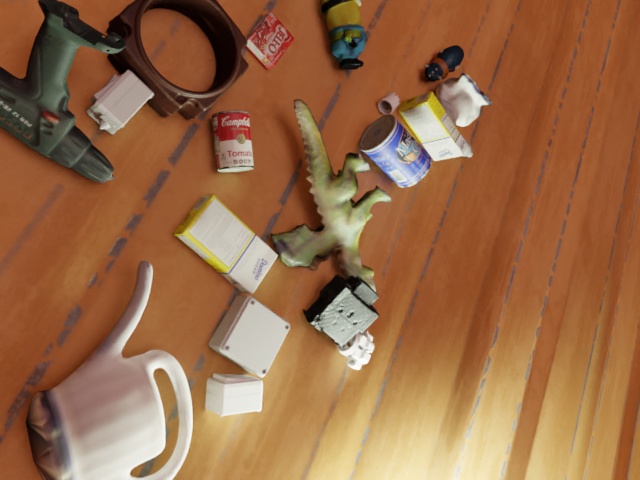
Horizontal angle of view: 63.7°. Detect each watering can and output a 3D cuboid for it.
[{"bbox_3d":[-0.308,0.220,0.756,0.226,0.103,0.346,-14,95,-37],"label":"watering can"}]

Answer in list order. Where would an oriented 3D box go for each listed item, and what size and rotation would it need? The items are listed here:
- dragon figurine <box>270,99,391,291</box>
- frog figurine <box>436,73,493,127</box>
[{"bbox_3d":[0.003,-0.052,1.033,0.246,0.122,0.405,-50,114,-21],"label":"dragon figurine"},{"bbox_3d":[0.342,-0.341,1.338,0.159,0.125,0.135,-44,129,8],"label":"frog figurine"}]
